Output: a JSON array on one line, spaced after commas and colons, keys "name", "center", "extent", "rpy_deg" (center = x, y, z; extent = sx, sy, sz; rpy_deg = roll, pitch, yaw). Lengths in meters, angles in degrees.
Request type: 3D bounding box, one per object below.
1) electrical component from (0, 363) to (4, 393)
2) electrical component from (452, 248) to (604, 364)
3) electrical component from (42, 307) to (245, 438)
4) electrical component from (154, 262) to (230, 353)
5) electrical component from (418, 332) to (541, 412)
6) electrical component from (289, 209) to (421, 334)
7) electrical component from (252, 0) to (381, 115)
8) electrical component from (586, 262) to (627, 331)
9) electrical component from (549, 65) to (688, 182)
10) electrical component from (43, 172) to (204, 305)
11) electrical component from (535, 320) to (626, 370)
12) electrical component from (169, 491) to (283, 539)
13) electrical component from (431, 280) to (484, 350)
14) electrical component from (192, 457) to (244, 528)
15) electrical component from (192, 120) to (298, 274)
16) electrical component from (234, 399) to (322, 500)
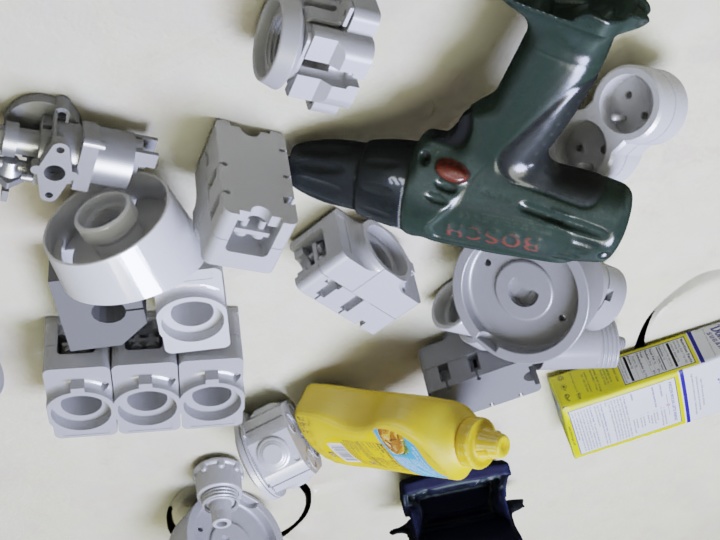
[{"name": "electrical component", "center": [-0.310, 0.063, 0.785], "extent": [0.074, 0.052, 0.138], "rpy_deg": [-26, 155, 16]}, {"name": "electrical component", "center": [0.132, 0.011, 0.815], "extent": [0.108, 0.108, 0.060], "rpy_deg": [-46, 168, 32]}, {"name": "electrical component", "center": [-0.169, 0.085, 0.854], "extent": [0.150, 0.061, 0.089], "rpy_deg": [-3, 138, -10]}, {"name": "electrical component", "center": [-0.125, 0.017, 0.795], "extent": [0.050, 0.055, 0.089], "rpy_deg": [-6, 138, -6]}, {"name": "electrical component", "center": [0.101, 0.081, 0.917], "extent": [0.089, 0.055, 0.050], "rpy_deg": [-20, 138, 9]}, {"name": "electrical component", "center": [0.000, 0.000, 0.808], "extent": [0.056, 0.050, 0.089], "rpy_deg": [-36, 134, 25]}, {"name": "electrical component", "center": [-0.030, -0.134, 0.650], "extent": [0.057, 0.058, 0.078], "rpy_deg": [8, 135, -25]}, {"name": "electrical component", "center": [0.178, 0.015, 0.864], "extent": [0.047, 0.055, 0.055], "rpy_deg": [23, 128, -28]}, {"name": "electrical component", "center": [0.174, -0.085, 0.757], "extent": [0.074, 0.052, 0.138], "rpy_deg": [-5, 146, -48]}, {"name": "electrical component", "center": [-0.158, -0.018, 0.720], "extent": [0.099, 0.099, 0.064], "rpy_deg": [-17, 132, 6]}, {"name": "electrical component", "center": [0.190, 0.064, 0.927], "extent": [0.081, 0.043, 0.043], "rpy_deg": [-1, 137, -12]}, {"name": "electrical component", "center": [-0.134, 0.273, 1.040], "extent": [0.108, 0.108, 0.060], "rpy_deg": [20, 136, -31]}, {"name": "electrical component", "center": [0.092, 0.037, 0.875], "extent": [0.055, 0.045, 0.045], "rpy_deg": [28, 125, -36]}, {"name": "electrical component", "center": [-0.130, 0.208, 0.999], "extent": [0.048, 0.062, 0.048], "rpy_deg": [-6, 139, -6]}, {"name": "electrical component", "center": [-0.078, -0.046, 0.711], "extent": [0.050, 0.089, 0.055], "rpy_deg": [10, 134, -23]}, {"name": "electrical component", "center": [-0.072, 0.156, 0.942], "extent": [0.051, 0.080, 0.080], "rpy_deg": [-27, 136, 8]}]
